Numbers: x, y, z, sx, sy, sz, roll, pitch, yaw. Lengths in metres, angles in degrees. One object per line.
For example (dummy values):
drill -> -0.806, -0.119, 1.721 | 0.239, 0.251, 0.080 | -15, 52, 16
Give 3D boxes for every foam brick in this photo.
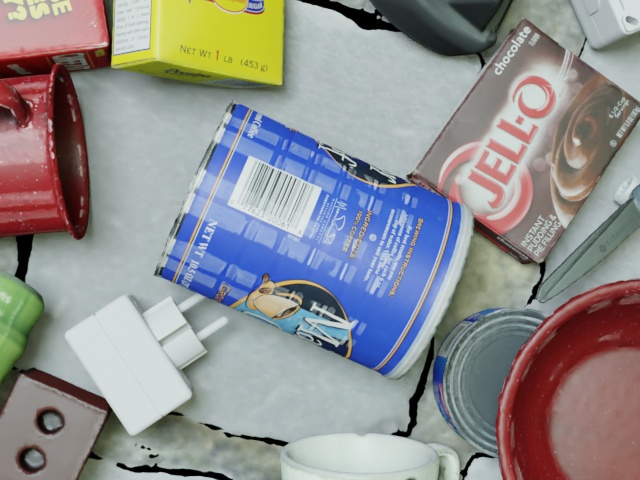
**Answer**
foam brick -> -0.151, 0.114, 0.574 | 0.053, 0.051, 0.078 | 25, 86, -5

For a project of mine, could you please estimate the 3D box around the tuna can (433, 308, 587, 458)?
tuna can -> 0.109, 0.081, 0.614 | 0.086, 0.034, 0.086 | 0, 88, -7

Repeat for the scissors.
scissors -> 0.187, -0.044, 0.617 | 0.201, 0.016, 0.096 | -23, 83, -19

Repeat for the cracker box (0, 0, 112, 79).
cracker box -> -0.228, -0.162, 0.563 | 0.213, 0.072, 0.164 | -9, 91, -8

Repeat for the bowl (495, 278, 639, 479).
bowl -> 0.171, 0.102, 0.568 | 0.162, 0.055, 0.162 | 0, 85, 1

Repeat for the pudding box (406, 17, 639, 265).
pudding box -> 0.118, -0.056, 0.616 | 0.090, 0.039, 0.113 | 35, 85, -4

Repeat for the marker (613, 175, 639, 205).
marker -> 0.229, 0.003, 0.638 | 0.121, 0.020, 0.020 | 35, 85, -5

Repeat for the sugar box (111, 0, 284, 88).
sugar box -> -0.062, -0.174, 0.574 | 0.093, 0.048, 0.176 | 2, 91, -48

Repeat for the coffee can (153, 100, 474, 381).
coffee can -> -0.004, 0.001, 0.569 | 0.140, 0.103, 0.103 | 24, 86, -5

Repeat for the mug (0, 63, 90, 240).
mug -> -0.170, -0.047, 0.547 | 0.081, 0.117, 0.093 | -5, 69, -2
